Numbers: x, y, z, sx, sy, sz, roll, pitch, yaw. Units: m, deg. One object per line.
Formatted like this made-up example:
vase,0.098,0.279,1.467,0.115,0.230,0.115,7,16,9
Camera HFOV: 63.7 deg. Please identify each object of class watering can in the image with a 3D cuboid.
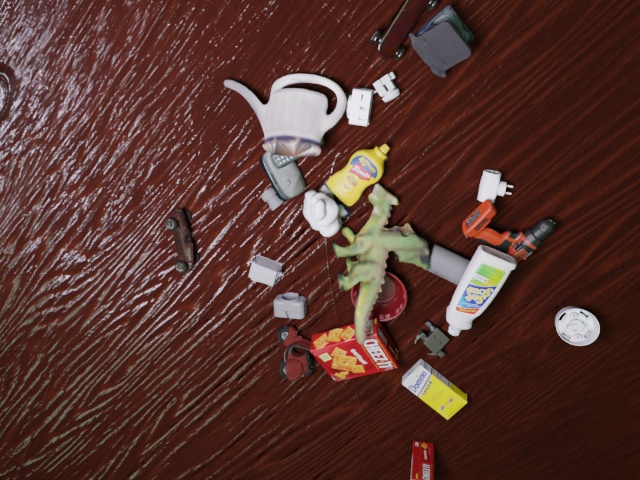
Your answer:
watering can,-0.103,-0.327,1.344,0.348,0.103,0.226,5,79,16

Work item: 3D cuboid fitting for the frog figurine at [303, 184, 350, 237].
frog figurine,0.004,-0.070,1.385,0.122,0.162,0.136,-17,104,21

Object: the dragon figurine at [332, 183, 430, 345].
dragon figurine,0.172,0.056,1.372,0.242,0.122,0.412,-13,84,17
